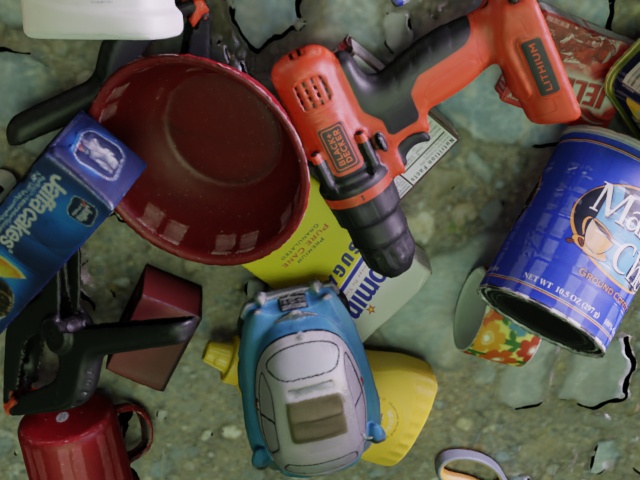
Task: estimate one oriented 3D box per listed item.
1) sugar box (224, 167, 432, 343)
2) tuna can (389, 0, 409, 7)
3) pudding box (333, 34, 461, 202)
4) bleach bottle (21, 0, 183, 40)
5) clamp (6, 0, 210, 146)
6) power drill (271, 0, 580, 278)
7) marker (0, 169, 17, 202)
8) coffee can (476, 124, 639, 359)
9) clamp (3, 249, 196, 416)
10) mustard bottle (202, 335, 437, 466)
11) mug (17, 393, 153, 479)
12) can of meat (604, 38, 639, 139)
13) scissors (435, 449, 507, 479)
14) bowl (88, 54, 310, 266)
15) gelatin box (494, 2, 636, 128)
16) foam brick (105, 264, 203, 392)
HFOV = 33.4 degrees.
[{"bbox_3d":[-0.005,0.001,0.831,0.176,0.048,0.093,37,109,-20],"label":"sugar box"},{"bbox_3d":[0.043,-0.198,0.705,0.034,0.086,0.086,-30,117,13],"label":"tuna can"},{"bbox_3d":[0.034,-0.081,0.794,0.113,0.039,0.090,36,107,-24],"label":"pudding box"},{"bbox_3d":[-0.140,-0.252,0.655,0.102,0.068,0.251,2,105,9],"label":"bleach bottle"},{"bbox_3d":[-0.128,-0.100,0.771,0.172,0.039,0.120,-41,130,14],"label":"clamp"},{"bbox_3d":[0.081,-0.079,0.746,0.187,0.057,0.184,-26,116,3],"label":"power drill"},{"bbox_3d":[-0.257,-0.009,0.764,0.020,0.121,0.020,13,133,14],"label":"marker"},{"bbox_3d":[0.193,0.001,0.783,0.102,0.103,0.140,34,80,-20],"label":"coffee can"},{"bbox_3d":[-0.198,0.059,0.829,0.210,0.036,0.164,-43,75,32],"label":"clamp"},{"bbox_3d":[-0.006,0.120,0.887,0.191,0.058,0.096,20,113,-14],"label":"mustard bottle"},{"bbox_3d":[-0.193,0.176,0.892,0.117,0.093,0.081,-22,117,-28],"label":"mug"},{"bbox_3d":[0.263,-0.089,0.764,0.057,0.084,0.102,-45,136,6],"label":"can of meat"},{"bbox_3d":[0.179,0.258,1.001,0.201,0.016,0.096,32,113,-19],"label":"scissors"},{"bbox_3d":[-0.076,-0.063,0.733,0.162,0.055,0.162,10,125,14],"label":"bowl"},{"bbox_3d":[0.185,-0.124,0.788,0.089,0.030,0.073,18,115,-14],"label":"gelatin box"},{"bbox_3d":[-0.132,0.070,0.853,0.051,0.053,0.078,22,113,-16],"label":"foam brick"}]
